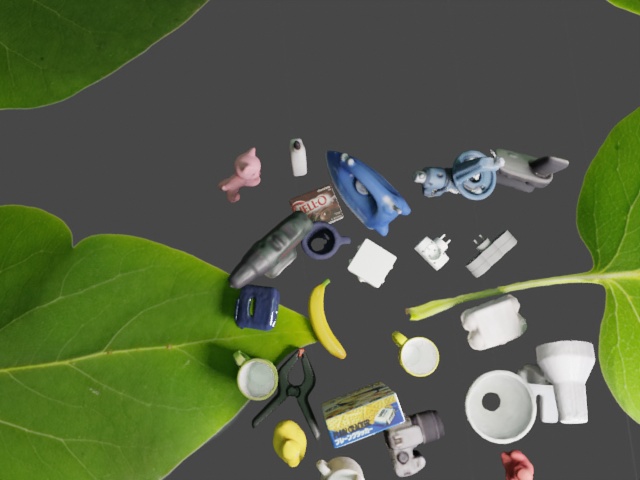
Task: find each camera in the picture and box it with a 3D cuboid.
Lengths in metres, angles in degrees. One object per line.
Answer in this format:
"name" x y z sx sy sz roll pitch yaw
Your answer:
"camera" 0.222 0.460 1.327 0.137 0.101 0.143 -15 84 -4

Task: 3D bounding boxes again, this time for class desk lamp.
"desk lamp" 0.538 0.327 1.300 0.118 0.213 0.203 3 83 -2

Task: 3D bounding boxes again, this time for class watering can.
"watering can" 0.062 0.555 1.261 0.173 0.194 0.101 22 82 1

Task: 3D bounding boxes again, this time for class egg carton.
"egg carton" 0.419 0.201 1.384 0.150 0.069 0.107 -20 84 -5

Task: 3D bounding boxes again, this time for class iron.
"iron" 0.104 -0.137 1.377 0.119 0.141 0.258 -43 86 -7

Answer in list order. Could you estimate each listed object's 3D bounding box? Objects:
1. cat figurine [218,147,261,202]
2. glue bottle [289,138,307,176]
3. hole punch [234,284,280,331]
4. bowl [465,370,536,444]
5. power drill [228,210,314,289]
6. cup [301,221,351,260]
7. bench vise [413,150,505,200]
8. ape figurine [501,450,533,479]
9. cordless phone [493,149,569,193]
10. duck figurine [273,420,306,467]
"cat figurine" -0.190 -0.159 1.379 0.128 0.117 0.067 -42 86 -7
"glue bottle" -0.054 -0.208 1.363 0.037 0.173 0.078 -11 83 -3
"hole punch" -0.150 0.162 1.353 0.101 0.091 0.109 7 82 -1
"bowl" 0.418 0.390 1.357 0.167 0.074 0.167 0 83 -2
"power drill" -0.110 0.032 1.312 0.075 0.208 0.230 45 83 4
"cup" 0.013 0.005 1.378 0.118 0.095 0.092 -1 83 -2
"bench vise" 0.335 -0.146 1.348 0.207 0.219 0.121 -19 84 -4
"ape figurine" 0.465 0.537 1.332 0.076 0.092 0.078 27 82 1
"cordless phone" 0.503 -0.186 1.378 0.147 0.185 0.094 12 82 -1
"duck figurine" -0.071 0.472 1.320 0.077 0.086 0.104 -16 84 -4
